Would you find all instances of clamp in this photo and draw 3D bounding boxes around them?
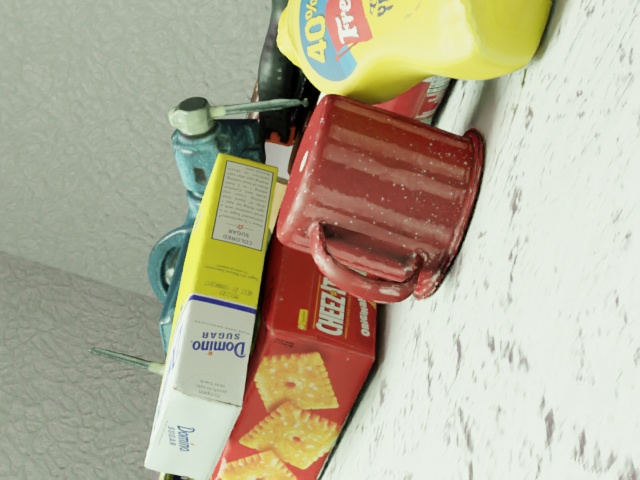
[{"bbox_3d":[-0.024,-0.184,0.903,0.164,0.036,0.210,-16,-61,-72],"label":"clamp"}]

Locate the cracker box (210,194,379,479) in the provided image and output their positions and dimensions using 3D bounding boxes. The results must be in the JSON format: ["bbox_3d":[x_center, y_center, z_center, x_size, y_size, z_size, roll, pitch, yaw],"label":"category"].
[{"bbox_3d":[-0.025,0.087,0.711,0.164,0.072,0.214,-83,13,-52],"label":"cracker box"}]

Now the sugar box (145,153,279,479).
[{"bbox_3d":[-0.064,0.043,0.641,0.093,0.048,0.176,114,169,-48],"label":"sugar box"}]

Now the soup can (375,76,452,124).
[{"bbox_3d":[0.050,-0.113,0.641,0.068,0.068,0.102,-81,11,-52],"label":"soup can"}]

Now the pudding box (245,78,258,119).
[{"bbox_3d":[-0.035,-0.152,1.013,0.090,0.039,0.113,-165,89,-75],"label":"pudding box"}]

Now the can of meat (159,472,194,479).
[{"bbox_3d":[-0.090,0.215,0.843,0.102,0.084,0.057,-84,14,-59],"label":"can of meat"}]

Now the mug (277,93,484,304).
[{"bbox_3d":[0.026,-0.016,0.536,0.093,0.081,0.117,116,169,-47],"label":"mug"}]

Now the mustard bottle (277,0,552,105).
[{"bbox_3d":[0.033,-0.120,0.547,0.192,0.058,0.096,-4,83,58],"label":"mustard bottle"}]

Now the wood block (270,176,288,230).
[{"bbox_3d":[-0.078,0.031,1.174,0.090,0.090,0.206,-118,47,-80],"label":"wood block"}]
